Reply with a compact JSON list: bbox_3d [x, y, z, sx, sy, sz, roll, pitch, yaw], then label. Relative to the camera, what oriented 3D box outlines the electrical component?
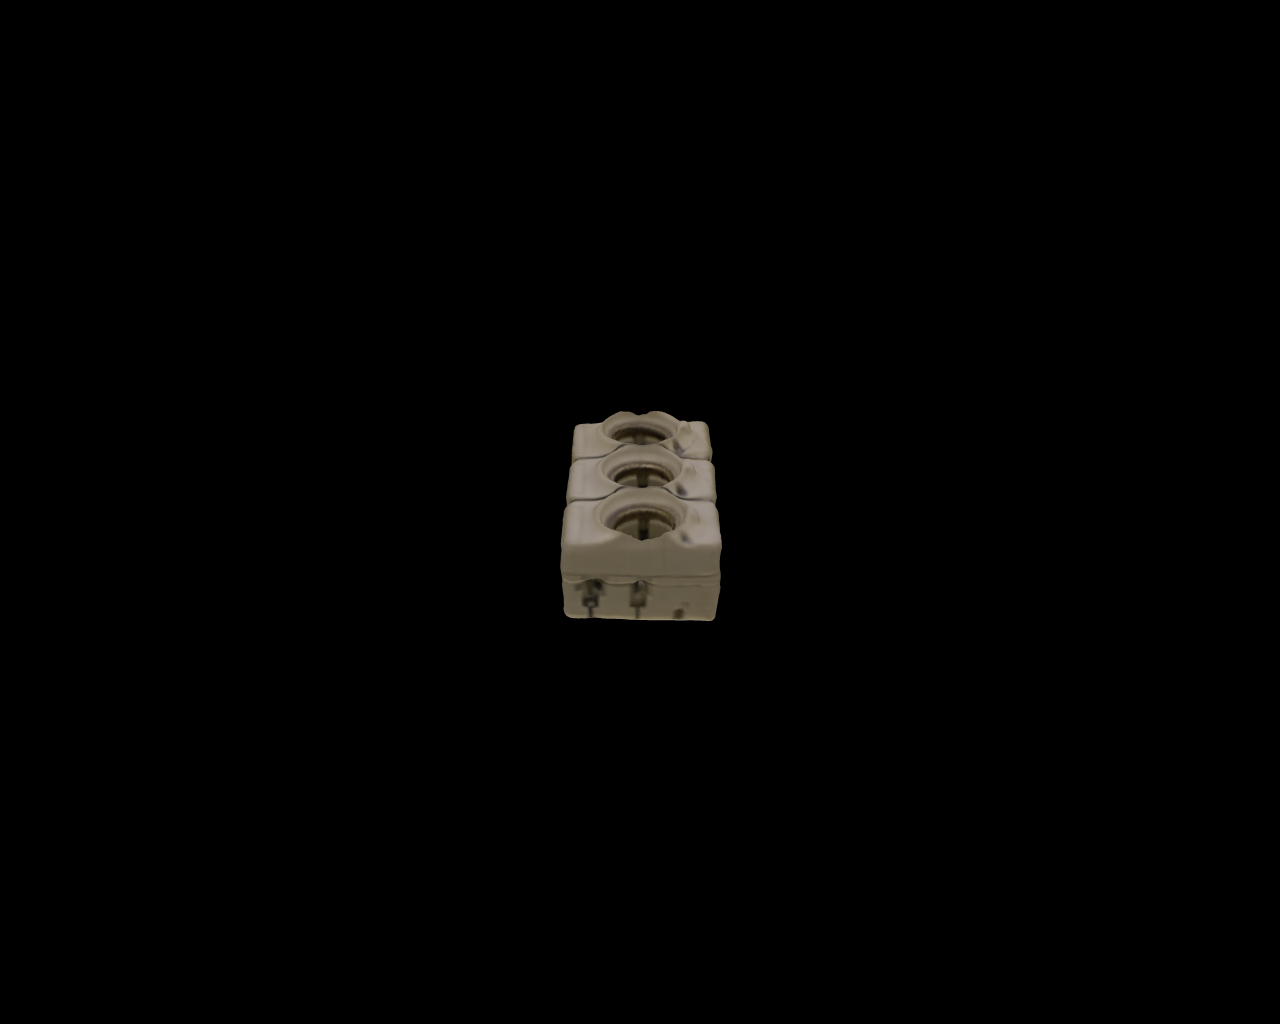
[{"bbox_3d":[0.001,-0.003,0.650,0.089,0.061,0.150,0,32,0],"label":"electrical component"}]
